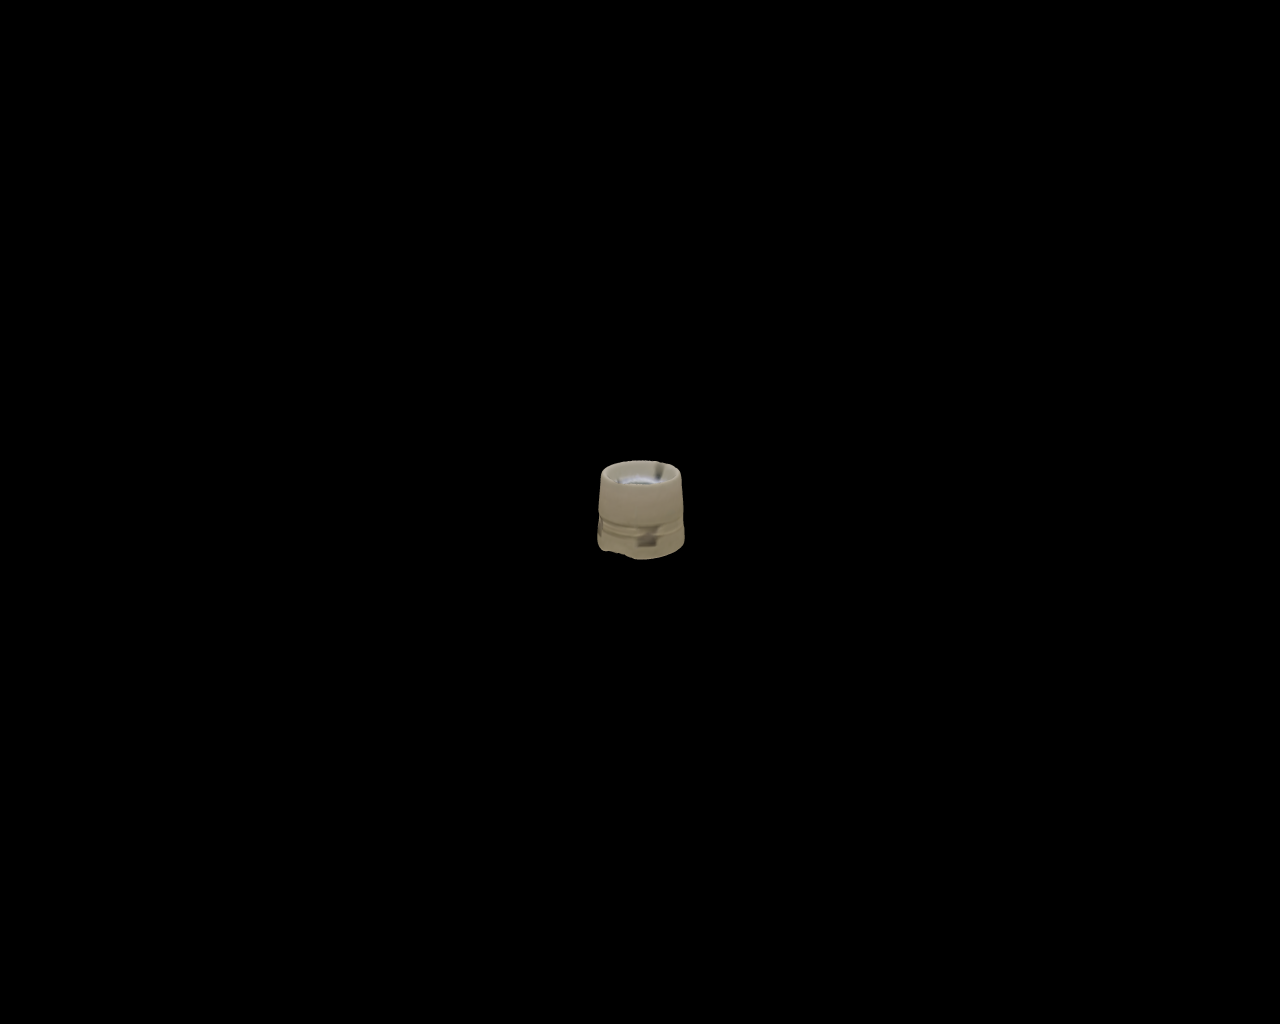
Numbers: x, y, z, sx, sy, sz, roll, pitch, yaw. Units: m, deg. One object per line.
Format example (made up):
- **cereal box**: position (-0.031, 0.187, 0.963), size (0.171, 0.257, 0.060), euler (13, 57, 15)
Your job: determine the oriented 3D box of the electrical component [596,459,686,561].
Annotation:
- **electrical component**: position (0.001, -0.003, 0.650), size (0.055, 0.047, 0.055), euler (0, 21, 0)
